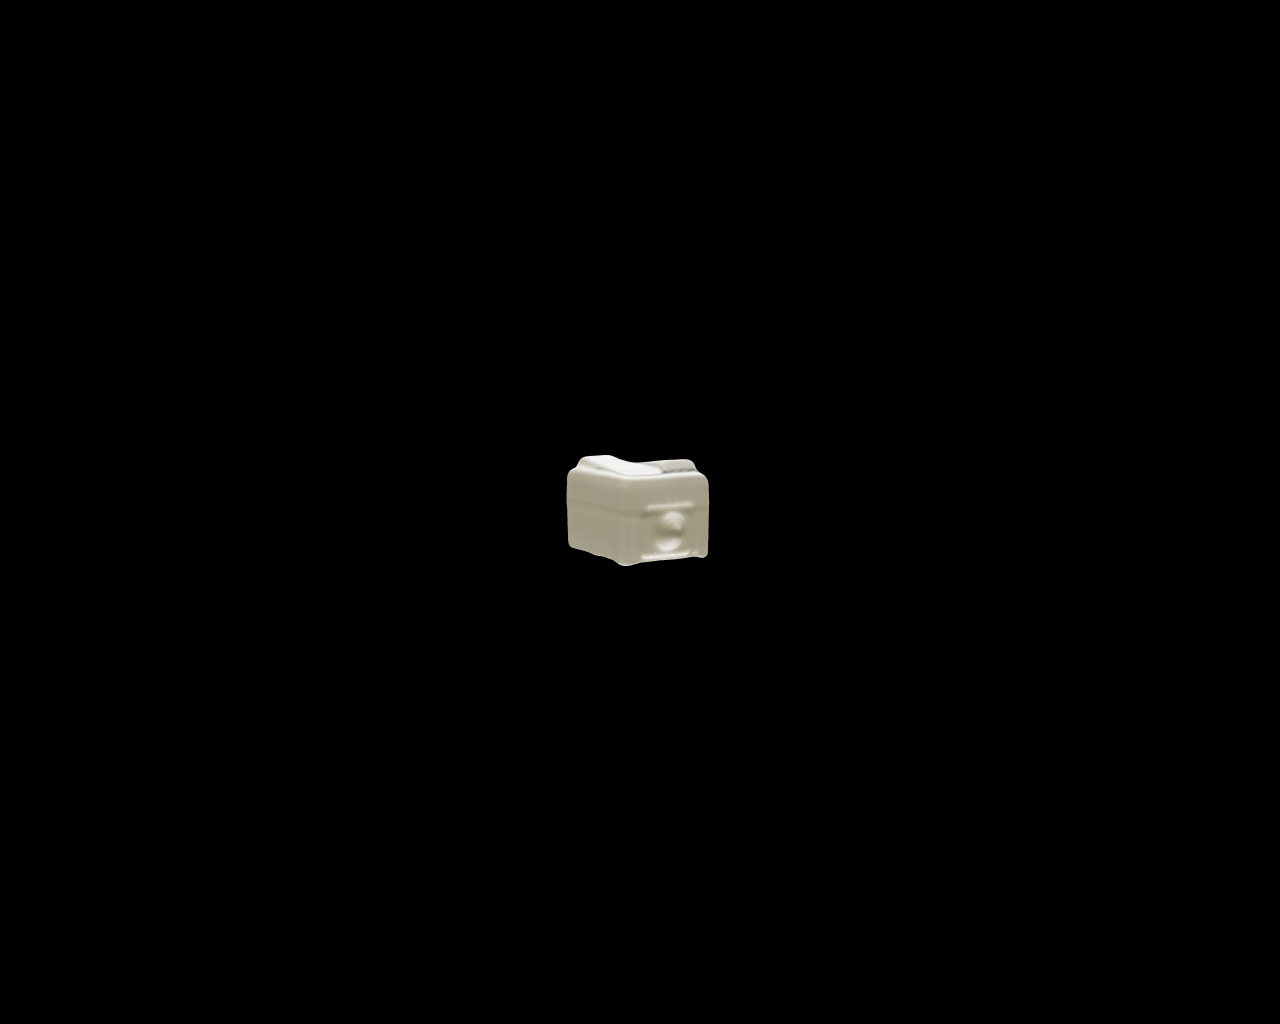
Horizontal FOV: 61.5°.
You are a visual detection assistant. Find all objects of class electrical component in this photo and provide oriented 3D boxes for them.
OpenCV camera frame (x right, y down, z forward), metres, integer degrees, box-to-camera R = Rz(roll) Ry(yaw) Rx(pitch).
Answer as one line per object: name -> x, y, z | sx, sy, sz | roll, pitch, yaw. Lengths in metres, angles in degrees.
electrical component -> 0.001, -0.003, 0.650 | 0.062, 0.061, 0.096 | -4, 8, -27
